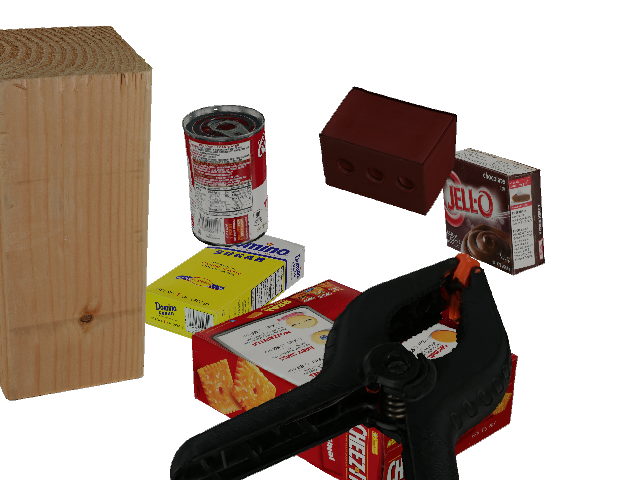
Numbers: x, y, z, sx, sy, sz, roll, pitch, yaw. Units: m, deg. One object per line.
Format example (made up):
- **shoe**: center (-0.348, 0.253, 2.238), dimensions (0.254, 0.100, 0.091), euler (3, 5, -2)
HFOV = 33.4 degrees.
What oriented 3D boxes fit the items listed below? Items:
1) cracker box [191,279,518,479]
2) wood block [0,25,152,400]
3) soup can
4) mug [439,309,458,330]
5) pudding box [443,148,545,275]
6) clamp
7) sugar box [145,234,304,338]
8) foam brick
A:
- **cracker box**: center (0.024, 0.113, 0.867), dimensions (0.163, 0.072, 0.214), euler (-20, 29, -41)
- **wood block**: center (-0.160, -0.017, 0.652), dimensions (0.090, 0.206, 0.090), euler (-7, 30, -25)
- **soup can**: center (-0.079, -0.054, 0.896), dimensions (0.068, 0.102, 0.068), euler (-1, 30, 0)
- **mug**: center (0.147, 0.120, 1.094), dimensions (0.093, 0.081, 0.117), euler (19, 40, 31)
- **pudding box**: center (0.151, -0.028, 0.947), dimensions (0.039, 0.090, 0.114), euler (-16, 19, -23)
- **clamp**: center (0.036, 0.070, 0.432), dimensions (0.120, 0.039, 0.171), euler (31, 51, 22)
- **sugar box**: center (-0.098, 0.043, 1.119), dimensions (0.093, 0.048, 0.176), euler (15, 31, 24)
- **foam brick**: center (0.047, -0.061, 0.722), dimensions (0.078, 0.051, 0.053), euler (18, -36, 21)
